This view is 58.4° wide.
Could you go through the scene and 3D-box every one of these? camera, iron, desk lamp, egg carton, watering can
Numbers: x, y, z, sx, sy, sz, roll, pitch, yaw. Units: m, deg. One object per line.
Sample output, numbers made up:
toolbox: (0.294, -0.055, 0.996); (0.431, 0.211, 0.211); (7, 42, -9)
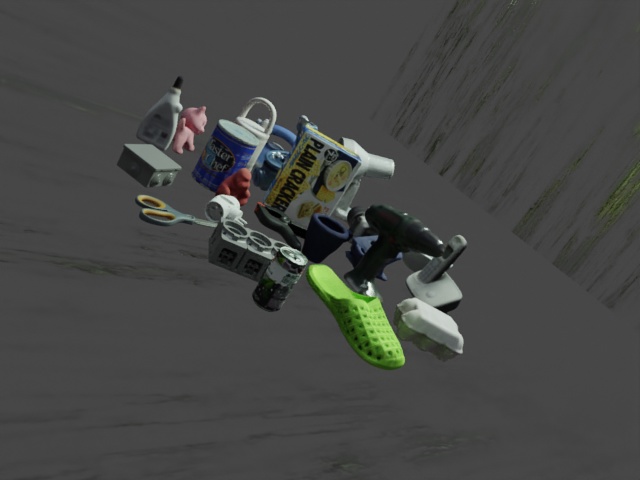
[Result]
camera: (0.138, -0.039, 1.555); (0.144, 0.100, 0.136); (22, 21, -27)
iron: (-0.133, -0.265, 1.623); (0.258, 0.141, 0.119); (36, 19, 9)
desk lamp: (0.101, -0.163, 1.629); (0.204, 0.213, 0.117); (25, 20, -20)
egg carton: (0.224, 0.185, 1.187); (0.150, 0.069, 0.107); (28, 19, -13)
watering can: (-0.184, -0.287, 1.517); (0.101, 0.194, 0.173); (28, 19, -11)

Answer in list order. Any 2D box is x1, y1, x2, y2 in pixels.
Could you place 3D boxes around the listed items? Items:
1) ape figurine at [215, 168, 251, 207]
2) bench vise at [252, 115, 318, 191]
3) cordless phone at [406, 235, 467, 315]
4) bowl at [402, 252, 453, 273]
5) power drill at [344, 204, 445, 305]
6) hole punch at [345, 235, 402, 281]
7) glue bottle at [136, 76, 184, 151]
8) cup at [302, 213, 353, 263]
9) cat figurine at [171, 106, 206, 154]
ape figurine: (-0.183, -0.116, 1.255); (0.078, 0.092, 0.076); (19, 23, -34)
bench vise: (-0.054, -0.213, 1.500); (0.121, 0.219, 0.208); (43, 22, 30)
cordless phone: (0.301, 0.084, 1.377); (0.094, 0.185, 0.147); (21, 22, -29)
bowl: (0.282, 0.050, 1.602); (0.168, 0.074, 0.167); (29, 19, -11)
power drill: (0.148, 0.032, 1.229); (0.076, 0.208, 0.229); (16, 25, -39)
hole punch: (0.130, 0.034, 1.378); (0.101, 0.091, 0.108); (19, 23, -33)
glue bottle: (-0.351, -0.295, 1.307); (0.078, 0.173, 0.037); (26, 20, -18)
cup: (0.012, 0.005, 1.259); (0.118, 0.095, 0.091); (15, 26, -42)
cat figurine: (-0.323, -0.281, 1.402); (0.067, 0.117, 0.128); (32, 19, 0)
